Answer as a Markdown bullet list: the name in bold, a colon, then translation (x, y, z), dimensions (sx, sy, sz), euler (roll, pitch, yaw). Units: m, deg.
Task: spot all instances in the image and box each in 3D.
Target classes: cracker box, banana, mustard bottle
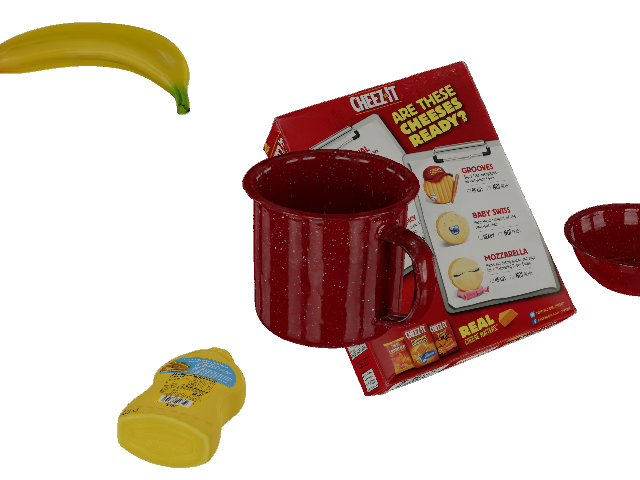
- **cracker box**: translation (0.072, -0.009, 0.809), dimensions (0.164, 0.214, 0.072), euler (-19, -12, -18)
- **banana**: translation (-0.188, -0.156, 0.901), dimensions (0.198, 0.069, 0.037), euler (13, -40, 18)
- **mustard bottle**: translation (-0.129, 0.159, 1.094), dimensions (0.096, 0.058, 0.191), euler (8, 21, 11)

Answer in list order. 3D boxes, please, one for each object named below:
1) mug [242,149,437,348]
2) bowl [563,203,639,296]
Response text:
- **mug**: translation (0.014, 0.008, 0.569), dimensions (0.117, 0.081, 0.093), euler (22, 33, 36)
- **bowl**: translation (0.344, 0.015, 1.156), dimensions (0.162, 0.055, 0.162), euler (-2, 26, 1)
